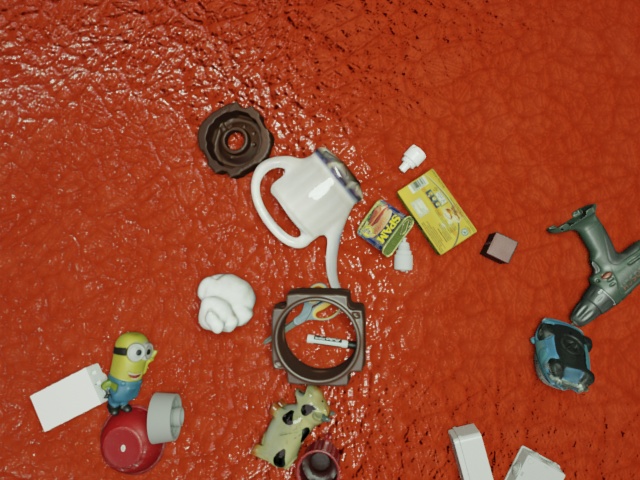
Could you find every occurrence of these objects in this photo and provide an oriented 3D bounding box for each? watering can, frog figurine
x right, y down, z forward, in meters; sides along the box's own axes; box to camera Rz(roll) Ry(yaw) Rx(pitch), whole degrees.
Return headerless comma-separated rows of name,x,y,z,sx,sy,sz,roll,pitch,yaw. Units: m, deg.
watering can,0.004,-0.058,1.156,0.224,0.104,0.346,-39,96,3
frog figurine,-0.213,0.136,1.130,0.122,0.159,0.138,-45,83,1
